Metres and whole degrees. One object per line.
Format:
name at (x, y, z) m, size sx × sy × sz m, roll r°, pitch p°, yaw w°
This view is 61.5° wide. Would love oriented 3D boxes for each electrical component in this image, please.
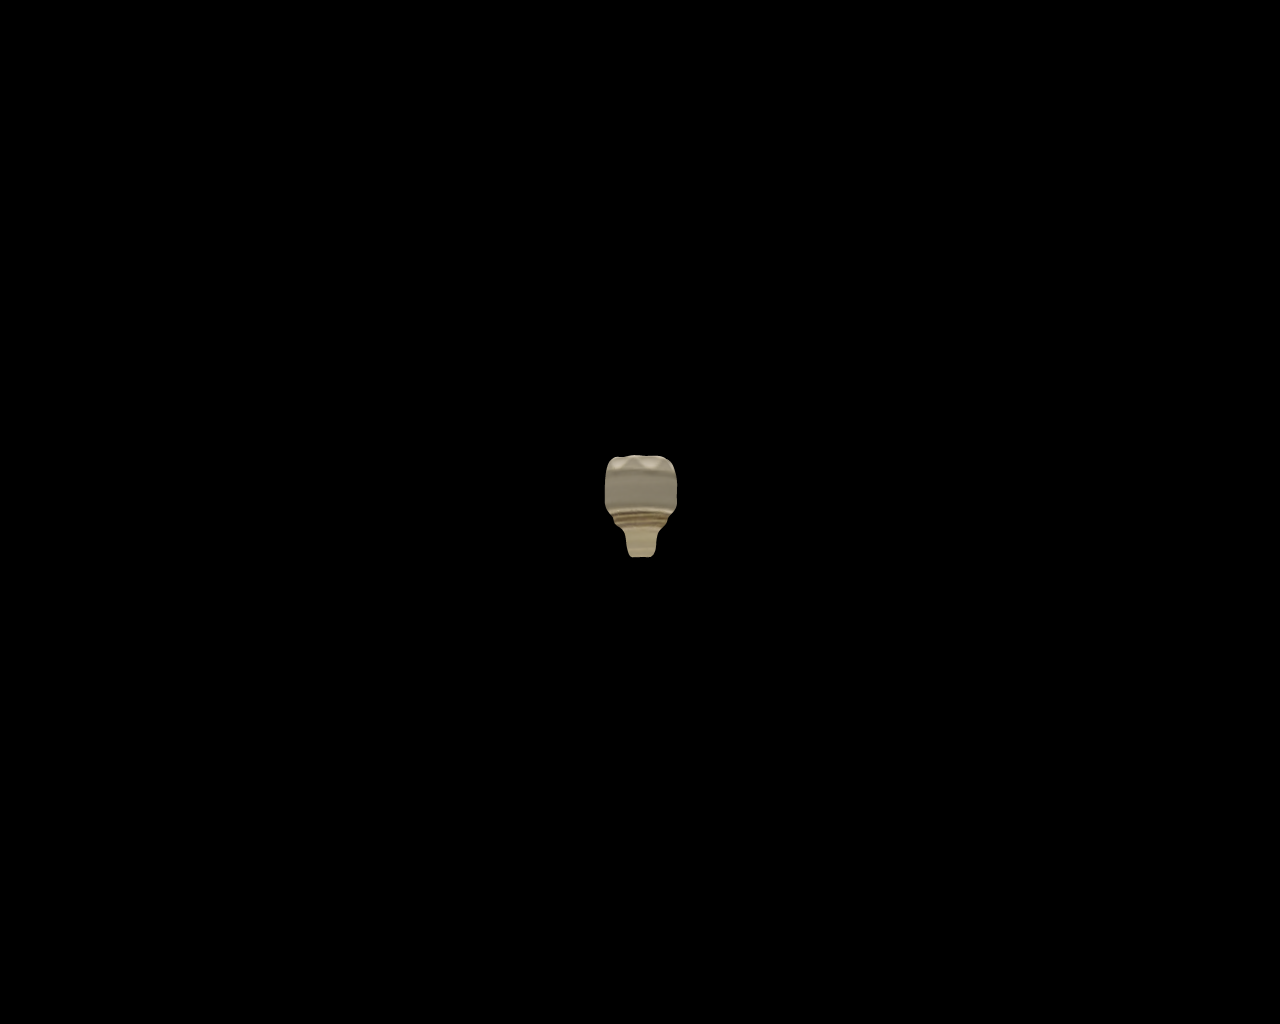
electrical component at (0.001, -0.003, 0.650) m, size 0.043 × 0.062 × 0.043 m, roll 0°, pitch -4°, yaw 0°
